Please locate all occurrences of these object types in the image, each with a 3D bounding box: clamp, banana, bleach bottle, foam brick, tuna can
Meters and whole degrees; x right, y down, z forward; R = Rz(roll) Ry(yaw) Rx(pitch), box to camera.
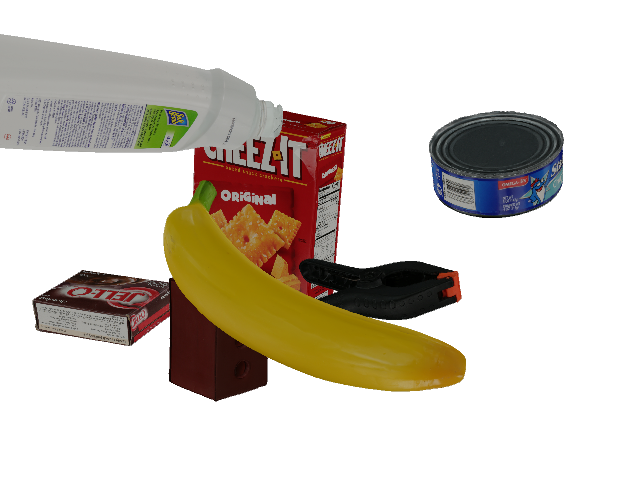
[{"bbox_3d":[0.039,0.052,0.978,0.172,0.039,0.120,-3,33,26],"label":"clamp"},{"bbox_3d":[-0.020,0.028,0.547,0.198,0.037,0.069,35,63,29],"label":"banana"},{"bbox_3d":[-0.157,-0.108,0.880,0.250,0.068,0.103,5,-31,-19],"label":"bleach bottle"},{"bbox_3d":[-0.072,0.065,0.753,0.051,0.078,0.052,13,17,43],"label":"foam brick"},{"bbox_3d":[0.115,-0.050,0.694,0.086,0.034,0.086,-7,33,4],"label":"tuna can"}]

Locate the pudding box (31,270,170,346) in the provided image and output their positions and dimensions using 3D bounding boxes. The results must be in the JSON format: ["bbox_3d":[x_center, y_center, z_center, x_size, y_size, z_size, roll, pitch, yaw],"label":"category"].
[{"bbox_3d":[-0.216,0.066,1.071,0.114,0.039,0.089,5,19,21],"label":"pudding box"}]

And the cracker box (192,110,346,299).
[{"bbox_3d":[-0.064,-0.039,1.218,0.164,0.214,0.072,14,22,26],"label":"cracker box"}]
